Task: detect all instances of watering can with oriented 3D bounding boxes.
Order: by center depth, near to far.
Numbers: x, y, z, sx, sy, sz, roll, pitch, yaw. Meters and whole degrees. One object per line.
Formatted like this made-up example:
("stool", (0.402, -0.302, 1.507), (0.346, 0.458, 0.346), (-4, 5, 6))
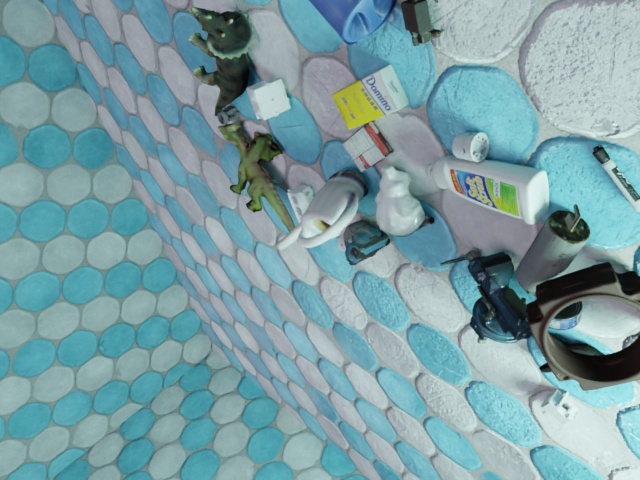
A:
("watering can", (0.004, -0.068, 1.359), (0.103, 0.228, 0.345), (43, 155, -18))

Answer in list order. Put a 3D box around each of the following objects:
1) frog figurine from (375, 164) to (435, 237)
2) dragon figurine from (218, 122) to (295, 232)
("frog figurine", (0.175, -0.089, 1.186), (0.156, 0.123, 0.139), (58, 173, -32))
("dragon figurine", (-0.179, -0.218, 1.606), (0.414, 0.124, 0.237), (43, 142, 19))
